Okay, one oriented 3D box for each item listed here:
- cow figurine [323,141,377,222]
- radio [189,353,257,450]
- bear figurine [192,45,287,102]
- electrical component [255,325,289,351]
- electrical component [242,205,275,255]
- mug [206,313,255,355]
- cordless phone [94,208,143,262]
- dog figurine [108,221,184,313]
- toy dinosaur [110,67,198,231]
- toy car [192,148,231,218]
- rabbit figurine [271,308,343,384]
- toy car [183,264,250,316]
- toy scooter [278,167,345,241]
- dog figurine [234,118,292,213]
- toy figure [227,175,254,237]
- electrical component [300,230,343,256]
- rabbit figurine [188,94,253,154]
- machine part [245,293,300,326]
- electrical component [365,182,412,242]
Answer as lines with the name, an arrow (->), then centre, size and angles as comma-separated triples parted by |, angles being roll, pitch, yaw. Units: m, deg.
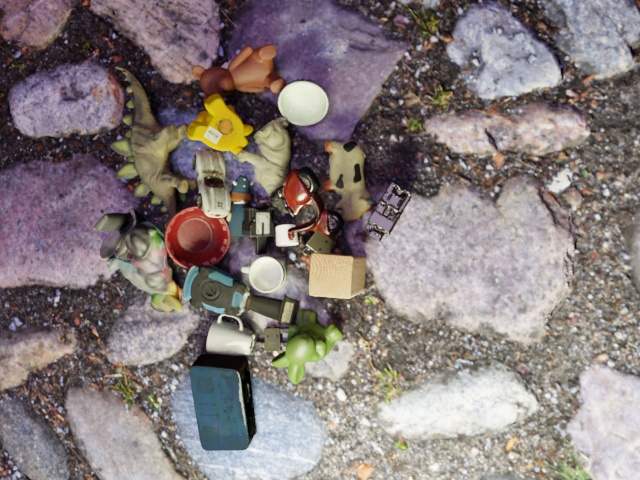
cow figurine -> 0.075, -0.139, 1.280 | 0.127, 0.085, 0.194 | 0, 87, 18
radio -> -0.232, 0.393, 1.303 | 0.131, 0.073, 0.229 | -2, 105, 11
bear figurine -> -0.200, -0.396, 1.304 | 0.196, 0.132, 0.120 | -23, 119, -14
electrical component -> -0.116, 0.243, 1.336 | 0.094, 0.021, 0.063 | -4, 87, 13
electrical component -> -0.150, -0.026, 1.321 | 0.048, 0.075, 0.119 | 11, 104, 54
mug -> -0.216, 0.235, 1.331 | 0.107, 0.081, 0.109 | 12, 99, 4
cordless phone -> -0.525, -0.010, 1.353 | 0.089, 0.184, 0.146 | 42, 97, 6
dog figurine -> -0.402, 0.081, 1.350 | 0.219, 0.108, 0.191 | 38, 115, 1
toy dinosaur -> -0.436, -0.241, 1.384 | 0.199, 0.105, 0.471 | -12, 82, 15
toy car -> -0.269, -0.145, 1.331 | 0.056, 0.073, 0.202 | -46, 50, 49
rabbit figurine -> -0.044, 0.243, 1.245 | 0.121, 0.170, 0.159 | 40, 96, 11
toy car -> -0.247, 0.119, 1.327 | 0.162, 0.103, 0.109 | 16, 99, 4
toy scooter -> -0.041, -0.072, 1.255 | 0.135, 0.075, 0.183 | -31, 94, 17
dog figurine -> -0.090, -0.181, 1.316 | 0.190, 0.121, 0.172 | 43, 104, -3
toy figure -> -0.202, -0.086, 1.346 | 0.058, 0.064, 0.154 | 1, 89, 28
electrical component -> -0.003, -0.002, 1.311 | 0.078, 0.045, 0.102 | 31, 98, -17
rabbit figurine -> -0.245, -0.283, 1.327 | 0.162, 0.173, 0.121 | 20, 95, -32
machine part -> -0.121, 0.167, 1.333 | 0.139, 0.039, 0.084 | 10, 98, 11
electrical component -> 0.156, -0.060, 1.238 | 0.058, 0.115, 0.134 | 31, 94, 10
